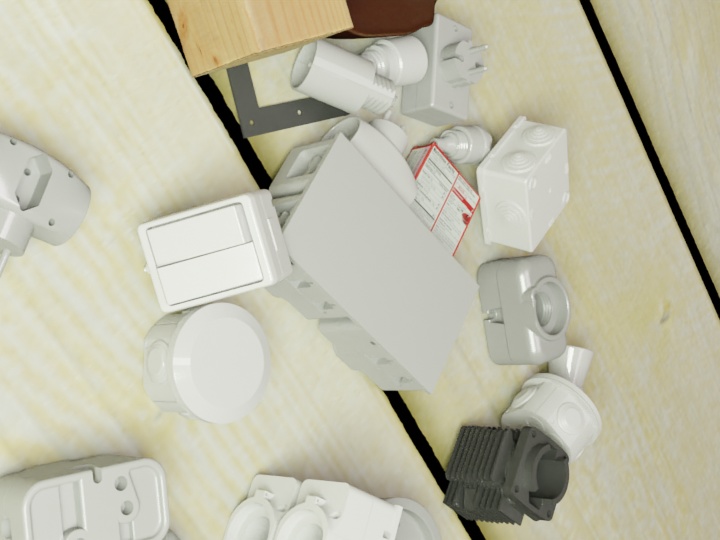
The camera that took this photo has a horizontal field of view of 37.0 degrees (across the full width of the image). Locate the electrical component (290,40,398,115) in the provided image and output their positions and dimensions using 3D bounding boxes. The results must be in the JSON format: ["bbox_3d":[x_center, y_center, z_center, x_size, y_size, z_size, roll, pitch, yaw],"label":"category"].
[{"bbox_3d":[-0.008,-0.144,0.828,0.081,0.043,0.043,19,72,-24],"label":"electrical component"}]

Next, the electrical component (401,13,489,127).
[{"bbox_3d":[0.079,-0.172,0.911,0.047,0.076,0.083,13,77,-42],"label":"electrical component"}]

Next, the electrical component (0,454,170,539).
[{"bbox_3d":[-0.172,0.145,0.650,0.095,0.059,0.053,-5,89,-44],"label":"electrical component"}]

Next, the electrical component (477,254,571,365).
[{"bbox_3d":[0.149,0.036,0.968,0.054,0.059,0.095,-13,95,-44],"label":"electrical component"}]

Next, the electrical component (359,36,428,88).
[{"bbox_3d":[0.020,-0.168,0.879,0.078,0.040,0.040,-20,100,-41],"label":"electrical component"}]

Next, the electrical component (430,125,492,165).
[{"bbox_3d":[0.086,-0.109,0.939,0.061,0.035,0.035,-6,90,-42],"label":"electrical component"}]

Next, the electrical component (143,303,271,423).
[{"bbox_3d":[-0.105,0.063,0.729,0.080,0.051,0.080,5,82,-43],"label":"electrical component"}]

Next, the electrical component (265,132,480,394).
[{"bbox_3d":[0.000,0.000,0.828,0.186,0.060,0.105,46,57,-31],"label":"electrical component"}]

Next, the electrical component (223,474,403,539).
[{"bbox_3d":[-0.052,0.237,0.724,0.060,0.105,0.186,33,64,-37],"label":"electrical component"}]

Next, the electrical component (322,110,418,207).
[{"bbox_3d":[0.014,-0.093,0.862,0.077,0.044,0.079,46,57,-30],"label":"electrical component"}]

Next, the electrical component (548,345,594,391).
[{"bbox_3d":[0.195,0.106,1.018,0.044,0.044,0.065,18,78,-41],"label":"electrical component"}]

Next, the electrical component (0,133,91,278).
[{"bbox_3d":[-0.211,-0.034,0.642,0.077,0.043,0.079,32,65,-37],"label":"electrical component"}]

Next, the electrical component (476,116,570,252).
[{"bbox_3d":[0.149,-0.076,0.965,0.099,0.048,0.099,-50,143,-35],"label":"electrical component"}]

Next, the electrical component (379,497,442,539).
[{"bbox_3d":[0.006,0.224,0.811,0.108,0.060,0.108,6,82,-44],"label":"electrical component"}]

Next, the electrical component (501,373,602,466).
[{"bbox_3d":[0.171,0.137,0.966,0.051,0.080,0.080,-42,114,-32],"label":"electrical component"}]

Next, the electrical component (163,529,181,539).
[{"bbox_3d":[-0.125,0.199,0.700,0.055,0.045,0.045,53,53,-25],"label":"electrical component"}]

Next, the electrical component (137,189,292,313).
[{"bbox_3d":[-0.102,-0.011,0.711,0.061,0.096,0.061,-37,112,-78],"label":"electrical component"}]
